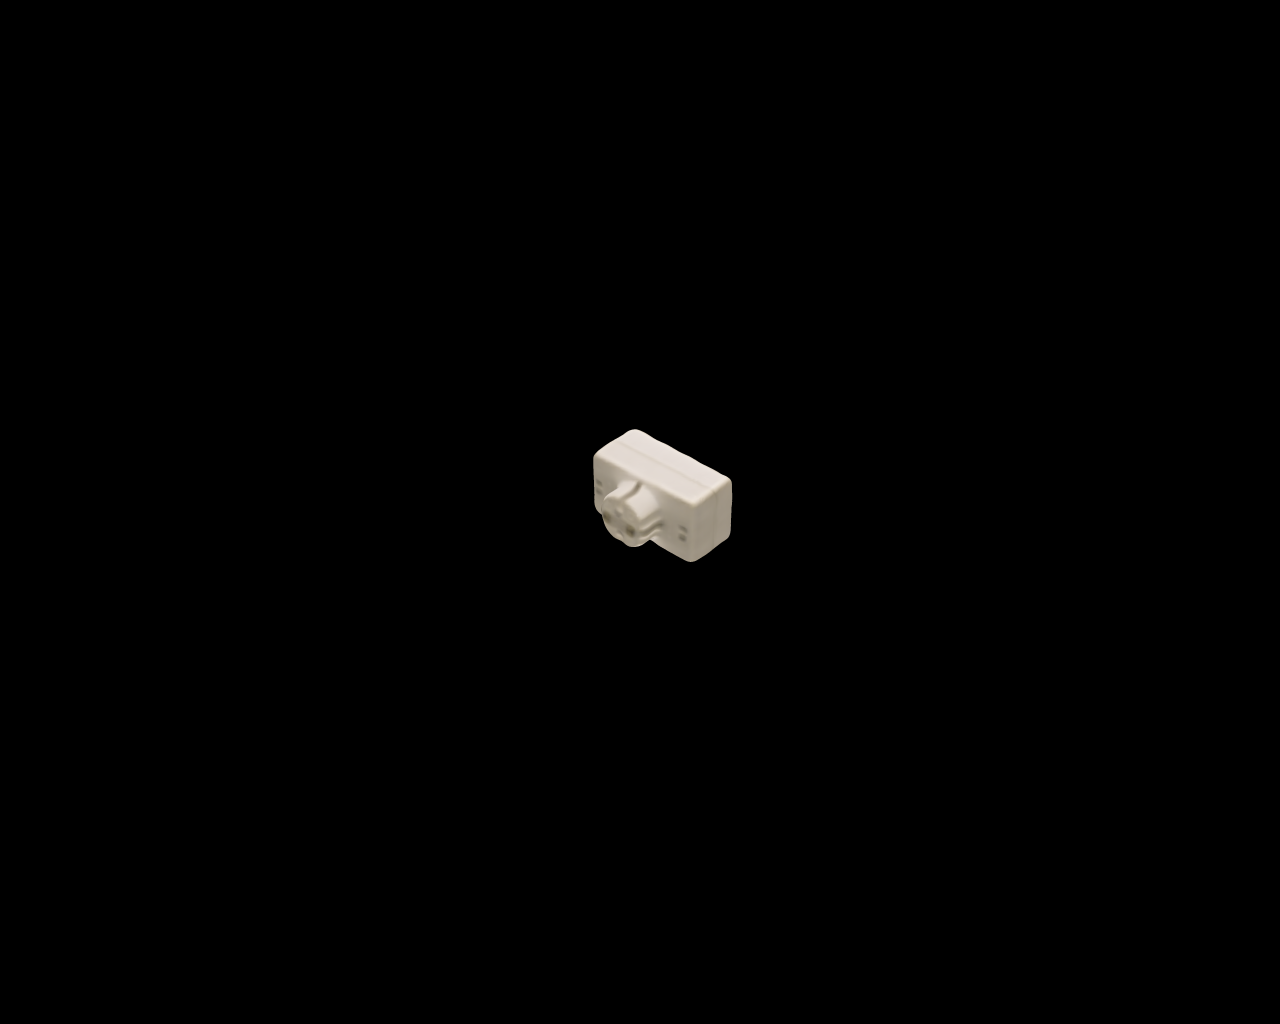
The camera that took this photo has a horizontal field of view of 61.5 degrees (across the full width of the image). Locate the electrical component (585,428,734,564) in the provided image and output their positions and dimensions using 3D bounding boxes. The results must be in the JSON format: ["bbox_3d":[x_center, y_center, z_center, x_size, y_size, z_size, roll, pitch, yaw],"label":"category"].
[{"bbox_3d":[0.001,-0.003,0.650,0.083,0.047,0.076,30,46,33],"label":"electrical component"}]
